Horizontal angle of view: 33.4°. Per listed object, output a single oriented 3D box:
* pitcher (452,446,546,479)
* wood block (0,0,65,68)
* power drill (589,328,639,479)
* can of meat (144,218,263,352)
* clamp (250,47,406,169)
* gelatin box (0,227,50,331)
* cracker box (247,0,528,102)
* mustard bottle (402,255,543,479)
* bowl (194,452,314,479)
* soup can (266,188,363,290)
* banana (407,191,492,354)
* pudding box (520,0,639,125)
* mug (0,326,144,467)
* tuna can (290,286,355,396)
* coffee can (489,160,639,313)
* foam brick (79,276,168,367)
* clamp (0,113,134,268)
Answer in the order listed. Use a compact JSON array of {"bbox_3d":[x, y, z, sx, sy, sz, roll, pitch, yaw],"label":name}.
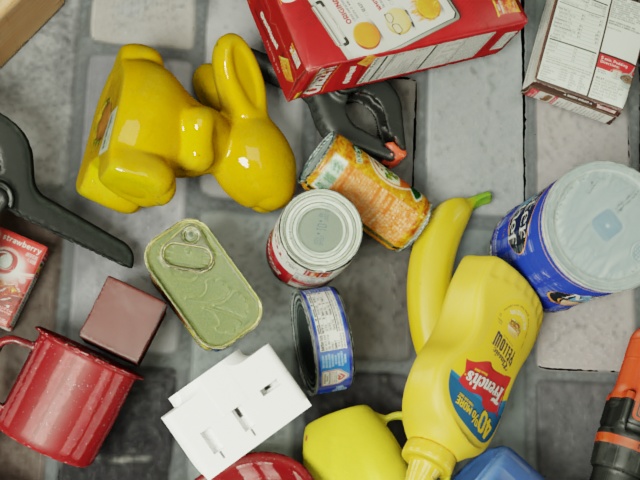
[{"bbox_3d":[0.184,0.289,0.830,0.243,0.145,0.149,45,38,5],"label":"pitcher"},{"bbox_3d":[-0.311,-0.166,0.860,0.090,0.091,0.206,40,77,0],"label":"wood block"},{"bbox_3d":[0.324,0.186,0.901,0.187,0.057,0.184,22,77,-4],"label":"power drill"},{"bbox_3d":[-0.095,0.040,0.855,0.057,0.084,0.102,-36,86,-13],"label":"can of meat"},{"bbox_3d":[0.006,-0.130,0.924,0.120,0.039,0.171,-29,81,-12],"label":"clamp"},{"bbox_3d":[-0.275,0.022,0.861,0.089,0.030,0.073,24,77,-4],"label":"gelatin box"},{"bbox_3d":[0.046,-0.221,0.907,0.213,0.072,0.164,-16,76,-22],"label":"cracker box"},{"bbox_3d":[0.112,0.112,0.842,0.096,0.058,0.191,51,57,-36],"label":"mustard bottle"},{"bbox_3d":[-0.057,0.244,0.810,0.162,0.162,0.055,-45,127,-13],"label":"bowl"},{"bbox_3d":[-0.006,0.001,0.866,0.068,0.102,0.068,1,80,-8],"label":"soup can"},{"bbox_3d":[0.107,0.046,0.907,0.069,0.037,0.198,10,79,-7],"label":"banana"},{"bbox_3d":[0.241,-0.173,0.966,0.090,0.039,0.113,19,75,-3],"label":"pudding box"},{"bbox_3d":[-0.205,0.117,0.821,0.117,0.093,0.081,29,82,-20],"label":"mug"},{"bbox_3d":[0.001,0.081,0.861,0.033,0.086,0.086,-9,81,-12],"label":"tuna can"},{"bbox_3d":[0.209,0.002,0.876,0.102,0.140,0.103,1,79,-8],"label":"coffee can"},{"bbox_3d":[-0.155,0.066,0.846,0.051,0.078,0.053,27,77,-4],"label":"foam brick"},{"bbox_3d":[-0.259,-0.021,0.817,0.164,0.036,0.210,-38,110,-24],"label":"clamp"}]
